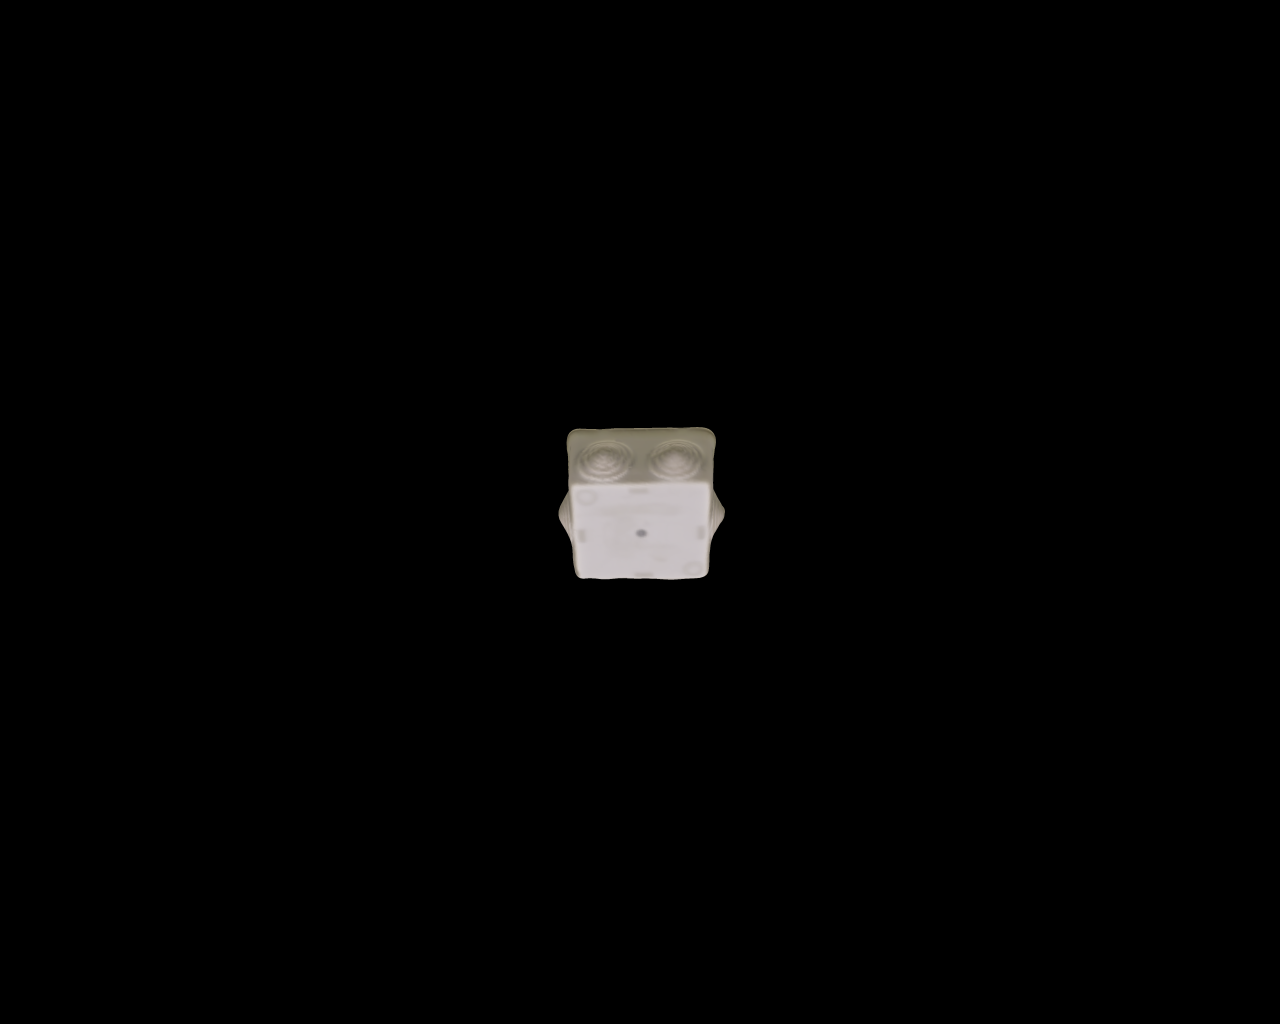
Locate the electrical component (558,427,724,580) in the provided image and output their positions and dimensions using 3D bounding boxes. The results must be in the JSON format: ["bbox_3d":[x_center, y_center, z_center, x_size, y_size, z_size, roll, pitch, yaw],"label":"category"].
[{"bbox_3d":[0.001,-0.003,0.650,0.100,0.099,0.048,0,44,0],"label":"electrical component"}]
